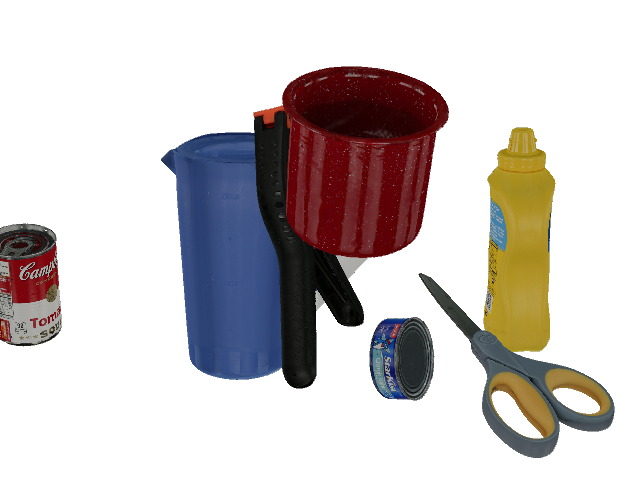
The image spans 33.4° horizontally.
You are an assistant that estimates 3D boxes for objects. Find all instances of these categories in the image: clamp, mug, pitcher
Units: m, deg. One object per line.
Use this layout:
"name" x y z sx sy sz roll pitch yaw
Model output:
"clamp" -0.012 -0.002 0.850 0.036 0.210 0.164 -11 3 18
"mug" 0.027 -0.050 0.623 0.093 0.081 0.117 16 36 17
"pitcher" -0.073 0.016 1.097 0.144 0.243 0.149 -10 21 -29

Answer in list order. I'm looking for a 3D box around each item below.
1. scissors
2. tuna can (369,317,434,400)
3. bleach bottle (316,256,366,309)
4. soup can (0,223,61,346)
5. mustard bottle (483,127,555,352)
"scissors" 0.137 0.078 0.751 0.096 0.016 0.202 -1 32 -9
"tuna can" 0.084 0.122 1.108 0.034 0.086 0.086 -3 -2 32
"bleach bottle" 0.019 -0.005 1.330 0.103 0.068 0.250 16 36 26
"soup can" -0.291 0.044 1.046 0.068 0.102 0.068 2 27 -1
"mustard bottle" 0.176 -0.005 0.945 0.058 0.192 0.096 -1 18 3
